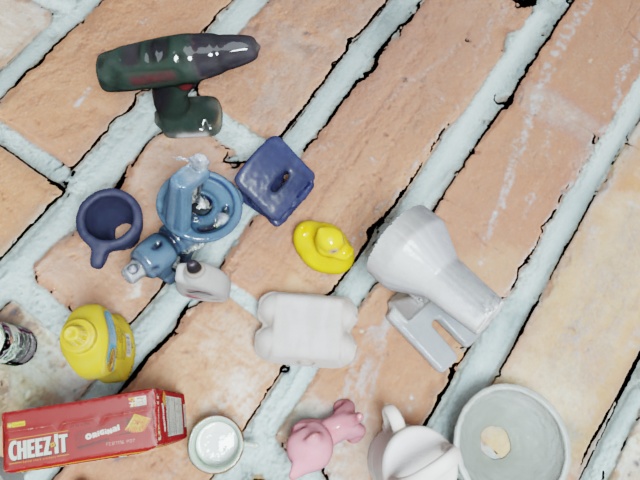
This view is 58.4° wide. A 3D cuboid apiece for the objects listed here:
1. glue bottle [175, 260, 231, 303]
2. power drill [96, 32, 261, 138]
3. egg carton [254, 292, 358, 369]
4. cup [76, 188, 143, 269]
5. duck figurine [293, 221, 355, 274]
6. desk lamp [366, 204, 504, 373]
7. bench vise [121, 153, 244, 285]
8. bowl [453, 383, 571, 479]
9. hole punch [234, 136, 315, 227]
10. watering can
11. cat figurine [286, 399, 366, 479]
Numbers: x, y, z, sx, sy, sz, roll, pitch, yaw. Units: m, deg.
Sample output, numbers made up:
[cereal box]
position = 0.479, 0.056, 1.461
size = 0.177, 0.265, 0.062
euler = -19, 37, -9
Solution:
[glue bottle]
position = -0.168, 0.053, 0.796
size = 0.078, 0.173, 0.037
euler = 5, 73, -3
[power drill]
position = -0.202, -0.233, 0.859
size = 0.229, 0.208, 0.075
euler = -5, 74, -6
[egg carton]
position = -0.020, 0.132, 0.840
size = 0.150, 0.069, 0.107
euler = 4, 73, -4
[cup]
position = -0.302, -0.006, 0.843
size = 0.091, 0.095, 0.118
euler = 11, 73, -1
[duck figurine]
position = 0.008, 0.003, 0.871
size = 0.104, 0.086, 0.077
euler = 34, 74, 6
[desk lamp]
position = 0.159, 0.070, 0.798
size = 0.118, 0.213, 0.203
euler = -42, 81, -14
[bench vise]
position = -0.185, -0.023, 0.793
size = 0.121, 0.219, 0.207
euler = 23, 73, 3
[bowl]
position = 0.261, 0.292, 0.814
size = 0.167, 0.074, 0.167
euler = 1, 74, -4
[hole punch]
position = -0.067, -0.092, 0.890
size = 0.101, 0.091, 0.109
euler = 37, 74, 6
[watering can]
position = 0.131, 0.298, 0.739
size = 0.173, 0.194, 0.101
euler = 42, 75, 8
[cat figurine]
position = 0.005, 0.269, 0.777
size = 0.128, 0.117, 0.067
euler = -27, 77, -11
